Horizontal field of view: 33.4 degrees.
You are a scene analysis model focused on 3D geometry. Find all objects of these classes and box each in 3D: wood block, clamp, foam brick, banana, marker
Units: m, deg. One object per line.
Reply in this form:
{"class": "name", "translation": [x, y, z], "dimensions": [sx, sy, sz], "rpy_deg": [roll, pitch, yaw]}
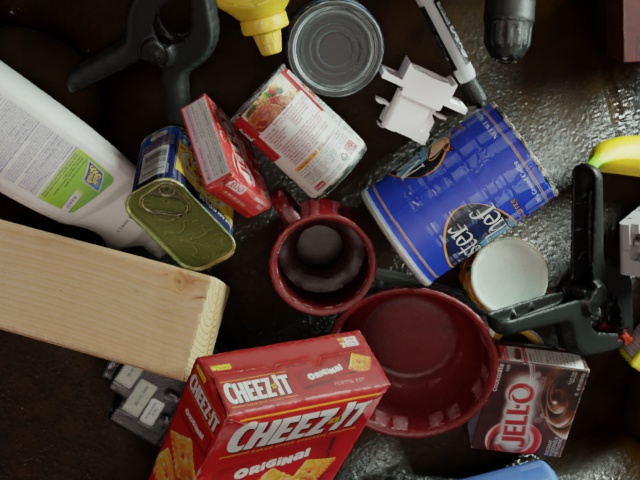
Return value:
{"class": "wood block", "translation": [-0.194, 0.052, 0.924], "dimensions": [0.206, 0.090, 0.091], "rpy_deg": [14, 83, 7]}
{"class": "clamp", "translation": [-0.145, -0.163, 0.903], "dimensions": [0.120, 0.039, 0.172], "rpy_deg": [18, 124, -10]}
{"class": "clamp", "translation": [0.226, 0.053, 0.949], "dimensions": [0.164, 0.036, 0.209], "rpy_deg": [-52, 135, -13]}
{"class": "foam brick", "translation": [0.279, -0.195, 0.920], "dimensions": [0.053, 0.051, 0.078], "rpy_deg": [-4, 107, 0]}
{"class": "banana", "translation": [0.321, -0.058, 0.958], "dimensions": [0.197, 0.069, 0.037], "rpy_deg": [11, 141, -8]}
{"class": "marker", "translation": [0.116, -0.169, 0.938], "dimensions": [0.020, 0.020, 0.121], "rpy_deg": [-28, 106, 6]}

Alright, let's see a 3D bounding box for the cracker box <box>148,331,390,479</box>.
{"class": "cracker box", "translation": [-0.053, 0.183, 0.939], "dimensions": [0.163, 0.072, 0.214], "rpy_deg": [-6, 139, -34]}

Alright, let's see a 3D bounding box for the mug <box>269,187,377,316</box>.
{"class": "mug", "translation": [-0.006, 0.001, 0.954], "dimensions": [0.093, 0.081, 0.117], "rpy_deg": [-37, 105, 9]}

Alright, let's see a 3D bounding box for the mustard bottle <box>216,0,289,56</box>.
{"class": "mustard bottle", "translation": [-0.063, -0.248, 0.886], "dimensions": [0.096, 0.058, 0.191], "rpy_deg": [-11, 108, 10]}

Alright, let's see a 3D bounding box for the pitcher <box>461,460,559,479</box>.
{"class": "pitcher", "translation": [0.125, 0.309, 1.028], "dimensions": [0.243, 0.145, 0.149], "rpy_deg": [-17, 113, 0]}

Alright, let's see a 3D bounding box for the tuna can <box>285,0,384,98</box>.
{"class": "tuna can", "translation": [0.013, -0.168, 0.927], "dimensions": [0.086, 0.034, 0.086], "rpy_deg": [-1, 107, -2]}

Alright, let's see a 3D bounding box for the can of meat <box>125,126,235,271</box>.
{"class": "can of meat", "translation": [-0.116, -0.038, 0.922], "dimensions": [0.058, 0.084, 0.102], "rpy_deg": [-26, 127, 22]}

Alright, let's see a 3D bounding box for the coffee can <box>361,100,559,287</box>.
{"class": "coffee can", "translation": [0.121, -0.040, 0.935], "dimensions": [0.140, 0.103, 0.102], "rpy_deg": [-35, 105, 8]}

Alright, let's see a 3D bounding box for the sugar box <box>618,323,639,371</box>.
{"class": "sugar box", "translation": [0.375, 0.065, 1.007], "dimensions": [0.093, 0.048, 0.176], "rpy_deg": [31, 105, -11]}

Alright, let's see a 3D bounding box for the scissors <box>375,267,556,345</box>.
{"class": "scissors", "translation": [0.136, 0.074, 1.017], "dimensions": [0.201, 0.016, 0.096], "rpy_deg": [3, 107, -3]}

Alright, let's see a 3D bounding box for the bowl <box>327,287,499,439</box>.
{"class": "bowl", "translation": [0.083, 0.104, 0.995], "dimensions": [0.162, 0.055, 0.162], "rpy_deg": [2, 116, 5]}

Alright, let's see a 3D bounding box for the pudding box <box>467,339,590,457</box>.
{"class": "pudding box", "translation": [0.197, 0.153, 1.021], "dimensions": [0.090, 0.039, 0.113], "rpy_deg": [6, 119, -5]}

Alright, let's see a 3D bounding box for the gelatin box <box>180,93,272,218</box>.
{"class": "gelatin box", "translation": [-0.079, -0.071, 0.912], "dimensions": [0.030, 0.073, 0.089], "rpy_deg": [-29, 61, 13]}

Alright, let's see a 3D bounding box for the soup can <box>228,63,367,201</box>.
{"class": "soup can", "translation": [-0.018, -0.092, 0.912], "dimensions": [0.102, 0.068, 0.068], "rpy_deg": [43, 101, -10]}

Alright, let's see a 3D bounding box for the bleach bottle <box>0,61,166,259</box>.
{"class": "bleach bottle", "translation": [-0.237, -0.063, 0.937], "dimensions": [0.250, 0.068, 0.103], "rpy_deg": [38, 103, -15]}

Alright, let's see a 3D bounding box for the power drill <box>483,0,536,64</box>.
{"class": "power drill", "translation": [0.094, -0.243, 0.885], "dimensions": [0.187, 0.057, 0.184], "rpy_deg": [3, 94, -5]}
